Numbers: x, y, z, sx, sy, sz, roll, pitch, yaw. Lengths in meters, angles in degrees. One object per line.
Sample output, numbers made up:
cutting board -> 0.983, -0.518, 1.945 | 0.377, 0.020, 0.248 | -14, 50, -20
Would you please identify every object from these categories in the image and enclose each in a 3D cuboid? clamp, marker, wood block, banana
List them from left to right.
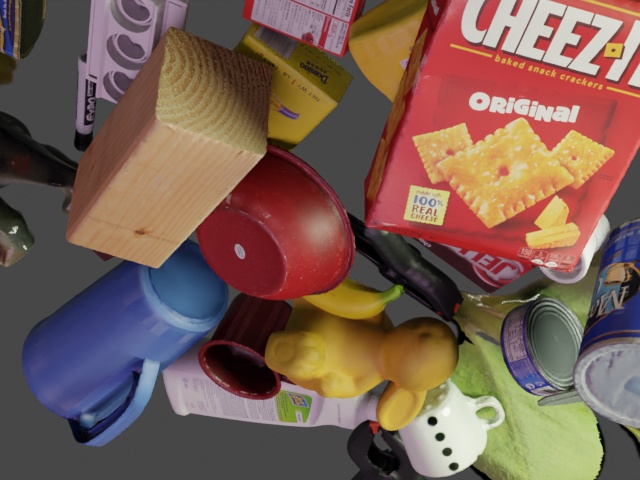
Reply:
marker -> -0.218, -0.126, 0.994 | 0.020, 0.020, 0.121 | 24, 140, 3
wood block -> -0.127, -0.067, 0.867 | 0.090, 0.090, 0.206 | 18, 146, -24
banana -> -0.010, 0.019, 0.985 | 0.198, 0.037, 0.070 | 33, 115, 20
clamp -> 0.092, 0.270, 1.238 | 0.165, 0.036, 0.210 | 11, 137, 17
clamp -> 0.072, 0.018, 0.950 | 0.171, 0.039, 0.120 | 35, 177, -19

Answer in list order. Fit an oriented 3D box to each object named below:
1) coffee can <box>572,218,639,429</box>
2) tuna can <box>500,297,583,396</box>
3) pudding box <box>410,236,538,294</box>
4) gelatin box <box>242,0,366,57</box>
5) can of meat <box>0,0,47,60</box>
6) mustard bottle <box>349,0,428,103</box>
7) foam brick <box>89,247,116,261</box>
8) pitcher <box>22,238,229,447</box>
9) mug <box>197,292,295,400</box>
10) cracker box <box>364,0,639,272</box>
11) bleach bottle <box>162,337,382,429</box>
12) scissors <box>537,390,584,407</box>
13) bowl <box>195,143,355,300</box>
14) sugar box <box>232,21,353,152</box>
coffee can -> 0.265, 0.064, 0.847 | 0.103, 0.140, 0.103 | 15, 139, 13
tuna can -> 0.201, 0.096, 0.957 | 0.086, 0.086, 0.034 | 43, 139, -19
pudding box -> 0.136, -0.011, 0.913 | 0.113, 0.039, 0.090 | 37, 140, -11
gelatin box -> -0.009, -0.188, 0.809 | 0.089, 0.030, 0.073 | 23, 138, 4
can of meat -> -0.281, -0.212, 0.908 | 0.084, 0.057, 0.102 | 23, 141, 1
mustard bottle -> 0.106, -0.102, 0.814 | 0.096, 0.058, 0.191 | -24, 122, 19
foam brick -> -0.203, -0.023, 1.071 | 0.078, 0.051, 0.053 | -24, 119, 43
pitcher -> -0.203, 0.103, 1.130 | 0.149, 0.144, 0.243 | 52, 131, -3
mug -> -0.058, 0.111, 1.113 | 0.117, 0.081, 0.093 | 21, 140, 7
cracker box -> 0.137, -0.089, 0.740 | 0.164, 0.072, 0.214 | 14, 125, -8
bleach bottle -> -0.045, 0.169, 1.186 | 0.251, 0.068, 0.102 | 9, 138, 17
scissors -> 0.294, 0.108, 0.917 | 0.201, 0.016, 0.096 | 2, 126, -9
bowl -> -0.053, -0.003, 0.918 | 0.162, 0.055, 0.162 | 20, 133, 23
sugar box -> -0.059, -0.108, 0.908 | 0.093, 0.048, 0.177 | 36, 138, -11
